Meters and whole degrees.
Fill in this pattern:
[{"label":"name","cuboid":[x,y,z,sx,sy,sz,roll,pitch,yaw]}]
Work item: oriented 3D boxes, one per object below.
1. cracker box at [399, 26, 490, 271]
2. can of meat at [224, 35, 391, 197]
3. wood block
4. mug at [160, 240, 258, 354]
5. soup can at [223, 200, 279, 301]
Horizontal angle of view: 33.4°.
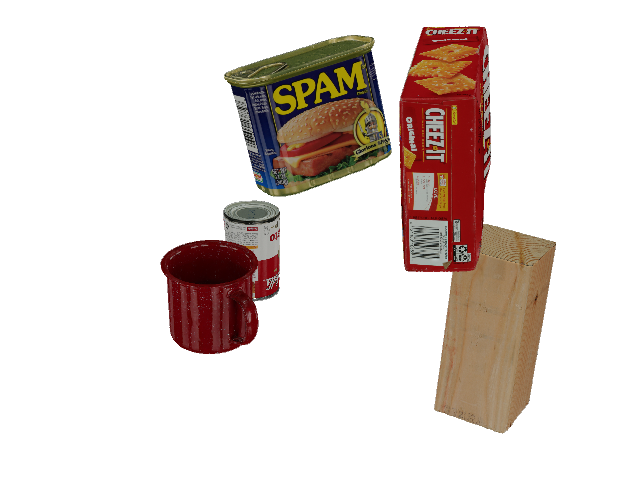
[{"label":"cracker box","cuboid":[0.120,-0.091,0.987,0.072,0.164,0.213,1,27,11]},{"label":"can of meat","cuboid":[-0.005,-0.086,0.730,0.102,0.084,0.058,-21,21,-20]},{"label":"wood block","cuboid":[0.197,0.099,1.210,0.090,0.206,0.090,16,24,25]},{"label":"mug","cuboid":[-0.099,0.061,1.028,0.093,0.081,0.117,-22,36,-38]},{"label":"soup can","cuboid":[-0.082,0.011,1.258,0.068,0.102,0.068,1,24,-1]}]
